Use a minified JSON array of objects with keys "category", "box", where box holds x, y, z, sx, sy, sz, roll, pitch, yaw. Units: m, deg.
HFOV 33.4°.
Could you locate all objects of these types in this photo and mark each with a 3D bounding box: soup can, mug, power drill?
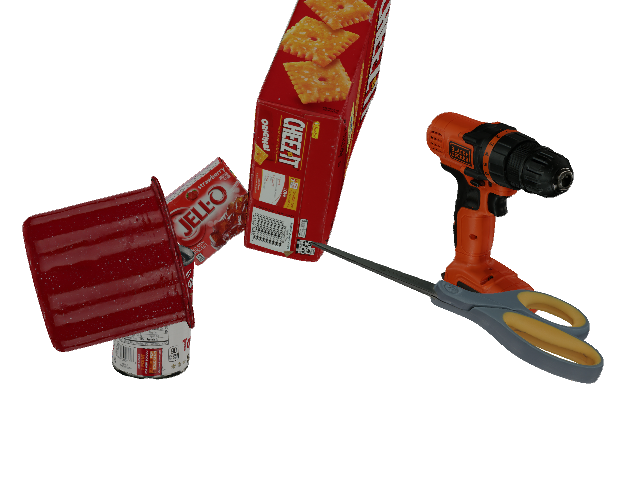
[{"category":"soup can","box":[-0.143,0.059,0.904,0.068,0.102,0.068,4,16,-1]},{"category":"mug","box":[-0.127,0.017,0.636,0.081,0.093,0.117,-15,1,-11]},{"category":"power drill","box":[0.171,-0.020,1.019,0.057,0.188,0.185,-16,27,-25]}]

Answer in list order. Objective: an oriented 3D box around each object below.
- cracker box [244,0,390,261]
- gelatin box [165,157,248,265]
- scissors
[{"category":"cracker box","box":[0.002,-0.114,0.867,0.072,0.213,0.164,14,-41,5]},{"category":"gelatin box","box":[-0.115,-0.030,1.096,0.089,0.073,0.030,-37,21,1]},{"category":"scissors","box":[0.098,0.034,0.714,0.202,0.016,0.096,28,27,17]}]
